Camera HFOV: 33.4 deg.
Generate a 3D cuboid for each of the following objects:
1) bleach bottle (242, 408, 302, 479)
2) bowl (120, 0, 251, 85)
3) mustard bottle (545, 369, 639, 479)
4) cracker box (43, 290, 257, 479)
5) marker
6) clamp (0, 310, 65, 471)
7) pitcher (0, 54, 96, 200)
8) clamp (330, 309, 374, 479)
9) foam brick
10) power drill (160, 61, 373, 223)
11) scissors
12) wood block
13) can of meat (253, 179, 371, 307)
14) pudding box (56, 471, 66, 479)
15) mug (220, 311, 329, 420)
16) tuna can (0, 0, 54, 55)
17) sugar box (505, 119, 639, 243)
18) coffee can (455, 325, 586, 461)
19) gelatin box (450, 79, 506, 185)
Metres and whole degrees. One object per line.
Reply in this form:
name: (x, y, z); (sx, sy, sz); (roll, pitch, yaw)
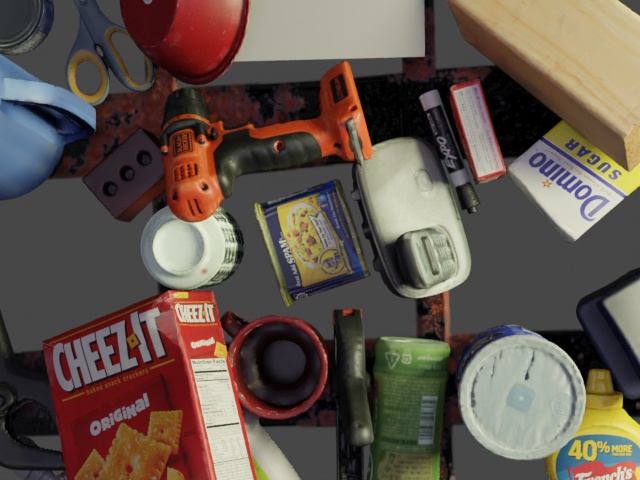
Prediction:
bleach bottle: (-0.025, 0.283, 0.996); (0.102, 0.068, 0.251); (-41, 87, 7)
bowl: (-0.135, -0.222, 0.972); (0.162, 0.055, 0.162); (11, 105, 45)
mustard bottle: (0.253, 0.213, 0.966); (0.096, 0.058, 0.191); (1, 89, 8)
cracker box: (-0.153, 0.169, 0.949); (0.164, 0.072, 0.214); (-22, 75, 28)
marker: (0.123, -0.082, 1.003); (0.020, 0.020, 0.121); (-21, 87, 6)
clamp: (-0.301, 0.146, 1.023); (0.210, 0.036, 0.164); (26, 78, 10)
pitcher: (-0.311, -0.119, 0.942); (0.145, 0.243, 0.149); (43, 87, 7)
clamp: (0.028, 0.132, 0.958); (0.039, 0.120, 0.171); (1, 63, -10)
foam brick: (-0.178, -0.062, 1.021); (0.078, 0.051, 0.053); (-42, 85, 5)
power drill: (-0.054, -0.100, 0.963); (0.187, 0.184, 0.057); (-17, 130, 4)
scissors: (-0.241, -0.217, 1.048); (0.096, 0.016, 0.202); (-40, 85, 5)
wood block: (0.219, -0.166, 0.927); (0.090, 0.090, 0.206); (-46, 65, 3)
can of meat: (-0.007, 0.001, 0.999); (0.084, 0.057, 0.102); (-18, 88, 4)
pudding box: (-0.193, 0.265, 1.026); (0.090, 0.039, 0.113); (-18, 87, 6)
mug: (-0.045, 0.107, 0.989); (0.117, 0.081, 0.093); (36, 93, 5)
tuna can: (-0.306, -0.225, 1.046); (0.086, 0.033, 0.086); (0, 90, 6)
sugar box: (0.265, -0.088, 0.974); (0.176, 0.048, 0.093); (-42, 83, 3)
coffee can: (0.171, 0.129, 0.935); (0.103, 0.140, 0.103); (0, 89, 6)
gelatin box: (0.142, -0.097, 0.974); (0.030, 0.073, 0.089); (-17, 88, 6)
